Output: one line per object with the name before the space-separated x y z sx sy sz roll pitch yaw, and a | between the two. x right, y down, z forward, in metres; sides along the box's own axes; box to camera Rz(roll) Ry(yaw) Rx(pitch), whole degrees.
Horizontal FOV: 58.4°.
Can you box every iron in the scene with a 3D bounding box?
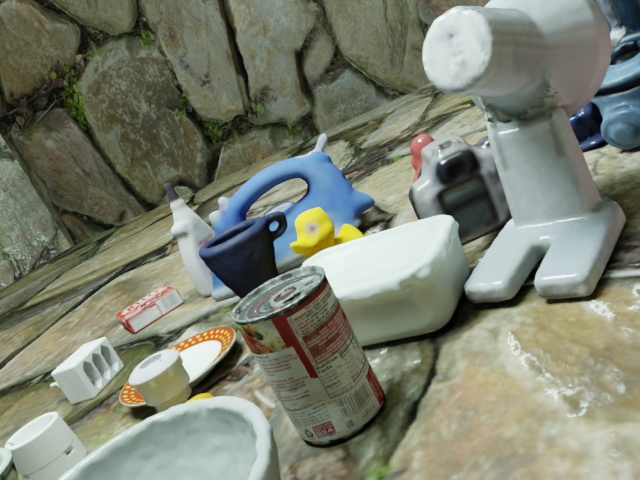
iron | -0.063 -0.034 0.797 0.258 0.141 0.118 -28 15 -7

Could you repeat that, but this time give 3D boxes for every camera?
camera | 0.161 -0.073 0.627 0.143 0.101 0.137 -25 15 5

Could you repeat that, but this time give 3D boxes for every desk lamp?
desk lamp | 0.165 -0.091 0.457 0.117 0.214 0.204 -13 20 42

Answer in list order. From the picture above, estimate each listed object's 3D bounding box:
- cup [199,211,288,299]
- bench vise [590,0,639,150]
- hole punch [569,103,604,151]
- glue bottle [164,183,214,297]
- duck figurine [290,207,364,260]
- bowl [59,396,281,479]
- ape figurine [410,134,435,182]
cup | -0.078 0.026 0.709 0.118 0.095 0.091 -32 16 -22
bench vise | 0.334 -0.231 0.639 0.121 0.220 0.208 -17 17 33
hole punch | 0.301 -0.160 0.709 0.108 0.091 0.101 -9 22 49
glue bottle | -0.186 -0.006 0.848 0.037 0.173 0.078 -18 17 30
duck figurine | 0.006 0.002 0.662 0.077 0.086 0.105 -11 21 45
bowl | -0.084 0.160 0.288 0.167 0.075 0.167 -25 15 7
ape figurine | 0.148 -0.096 0.748 0.078 0.092 0.076 -32 16 -22
